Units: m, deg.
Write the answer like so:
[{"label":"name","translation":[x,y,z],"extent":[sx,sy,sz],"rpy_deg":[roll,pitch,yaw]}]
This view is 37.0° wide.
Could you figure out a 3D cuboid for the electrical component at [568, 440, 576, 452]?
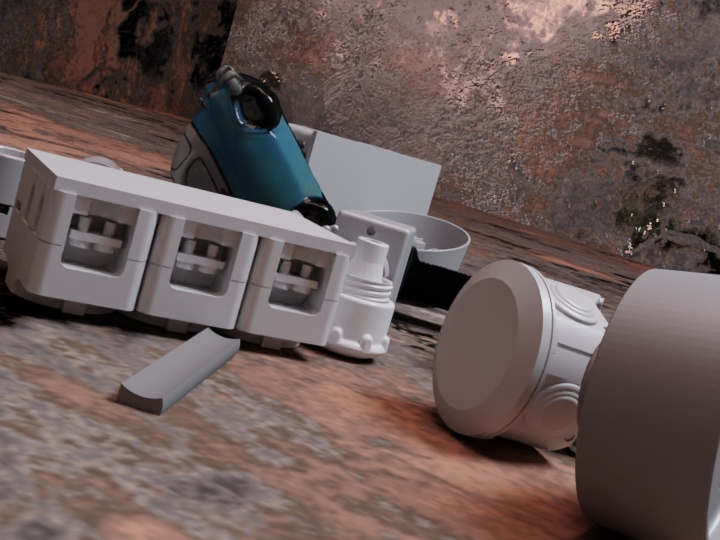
[{"label":"electrical component","translation":[0.112,0.062,0.536],"extent":[0.043,0.043,0.081],"rpy_deg":[16,7,-3]}]

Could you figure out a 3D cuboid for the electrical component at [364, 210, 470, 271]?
[{"label":"electrical component","translation":[0.033,-0.014,0.853],"extent":[0.099,0.064,0.099],"rpy_deg":[16,7,-2]}]

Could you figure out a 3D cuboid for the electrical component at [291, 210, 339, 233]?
[{"label":"electrical component","translation":[-0.051,-0.012,0.653],"extent":[0.079,0.043,0.077],"rpy_deg":[-20,-1,14]}]

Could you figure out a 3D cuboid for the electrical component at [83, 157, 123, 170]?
[{"label":"electrical component","translation":[-0.196,-0.062,0.797],"extent":[0.043,0.043,0.081],"rpy_deg":[15,7,-13]}]

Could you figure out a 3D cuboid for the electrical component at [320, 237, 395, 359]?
[{"label":"electrical component","translation":[-0.001,0.014,0.577],"extent":[0.048,0.062,0.048],"rpy_deg":[17,7,-2]}]

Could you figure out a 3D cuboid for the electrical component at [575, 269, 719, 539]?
[{"label":"electrical component","translation":[0.116,0.051,0.399],"extent":[0.060,0.108,0.108],"rpy_deg":[14,5,32]}]

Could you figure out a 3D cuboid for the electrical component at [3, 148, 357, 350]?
[{"label":"electrical component","translation":[-0.092,-0.007,0.537],"extent":[0.150,0.061,0.089],"rpy_deg":[12,8,-28]}]

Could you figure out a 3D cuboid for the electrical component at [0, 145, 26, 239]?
[{"label":"electrical component","translation":[-0.211,-0.047,0.635],"extent":[0.055,0.047,0.055],"rpy_deg":[16,7,-2]}]

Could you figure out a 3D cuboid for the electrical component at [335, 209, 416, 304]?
[{"label":"electrical component","translation":[0.000,0.000,0.671],"extent":[0.047,0.065,0.077],"rpy_deg":[17,7,8]}]

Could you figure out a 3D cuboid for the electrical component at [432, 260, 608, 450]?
[{"label":"electrical component","translation":[0.072,0.040,0.484],"extent":[0.051,0.080,0.080],"rpy_deg":[19,5,-26]}]

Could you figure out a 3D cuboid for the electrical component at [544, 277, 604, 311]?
[{"label":"electrical component","translation":[0.099,0.038,0.619],"extent":[0.061,0.061,0.096],"rpy_deg":[18,8,15]}]

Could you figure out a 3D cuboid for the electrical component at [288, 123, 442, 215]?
[{"label":"electrical component","translation":[-0.016,-0.064,0.964],"extent":[0.060,0.105,0.186],"rpy_deg":[22,9,36]}]
